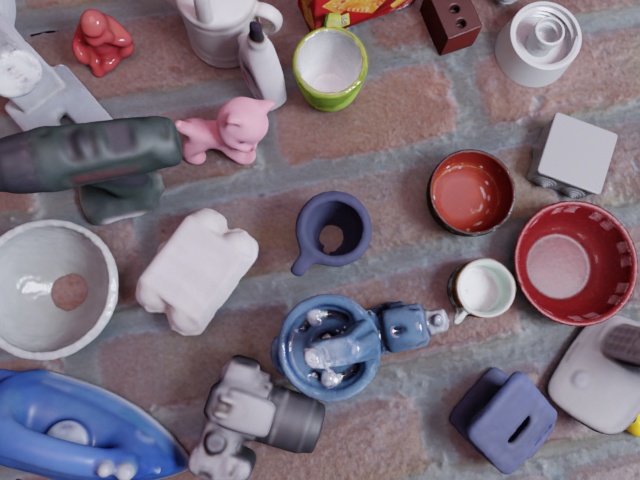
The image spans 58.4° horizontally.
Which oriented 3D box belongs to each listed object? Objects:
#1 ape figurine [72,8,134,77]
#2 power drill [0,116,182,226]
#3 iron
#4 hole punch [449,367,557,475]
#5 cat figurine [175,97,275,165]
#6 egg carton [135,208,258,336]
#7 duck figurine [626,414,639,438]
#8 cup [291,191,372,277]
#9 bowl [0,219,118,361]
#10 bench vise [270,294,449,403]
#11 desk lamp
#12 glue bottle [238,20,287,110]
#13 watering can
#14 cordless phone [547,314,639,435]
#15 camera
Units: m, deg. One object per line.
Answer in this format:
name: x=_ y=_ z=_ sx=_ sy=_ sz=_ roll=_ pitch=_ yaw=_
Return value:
ape figurine: x=-0.285 y=-0.264 z=0.740 sx=0.078 sy=0.092 sz=0.076 roll=1 pitch=82 yaw=-2
power drill: x=-0.265 y=-0.075 z=0.656 sx=0.229 sy=0.208 sz=0.075 roll=-16 pitch=83 yaw=-5
iron: x=-0.278 y=0.231 z=0.646 sx=0.258 sy=0.141 sz=0.119 roll=17 pitch=81 yaw=0
hole punch: x=0.232 y=0.221 z=0.699 sx=0.101 sy=0.091 sz=0.109 roll=43 pitch=82 yaw=4
cat figurine: x=-0.118 y=-0.141 z=0.718 sx=0.128 sy=0.117 sz=0.067 roll=-2 pitch=82 yaw=-3
egg carton: x=-0.154 y=0.038 z=0.716 sx=0.107 sy=0.069 sz=0.150 roll=34 pitch=82 yaw=2
duck figurine: x=0.435 y=0.212 z=0.714 sx=0.104 sy=0.086 sz=0.077 roll=-22 pitch=83 yaw=-6
cup: x=0.007 y=0.003 z=0.716 sx=0.091 sy=0.095 sz=0.118 roll=40 pitch=82 yaw=3
bowl: x=-0.322 y=0.062 z=0.701 sx=0.167 sy=0.074 sz=0.167 roll=0 pitch=82 yaw=-3
bench vise: x=0.042 y=0.102 z=0.641 sx=0.207 sy=0.219 sz=0.121 roll=-31 pitch=84 yaw=-6
desk lamp: x=-0.359 y=-0.207 z=0.667 sx=0.118 sy=0.213 sz=0.203 roll=-43 pitch=86 yaw=-7
glue bottle: x=-0.075 y=-0.222 z=0.704 sx=0.037 sy=0.173 sz=0.078 roll=-34 pitch=85 yaw=-7
watering can: x=-0.134 y=-0.298 z=0.701 sx=0.173 sy=0.194 sz=0.101 roll=-4 pitch=82 yaw=-3
cordless phone: x=0.363 y=0.159 z=0.667 sx=0.094 sy=0.185 sz=0.148 roll=35 pitch=82 yaw=3
camera: x=-0.070 y=0.222 z=0.678 sx=0.137 sy=0.101 sz=0.143 roll=18 pitch=81 yaw=0
